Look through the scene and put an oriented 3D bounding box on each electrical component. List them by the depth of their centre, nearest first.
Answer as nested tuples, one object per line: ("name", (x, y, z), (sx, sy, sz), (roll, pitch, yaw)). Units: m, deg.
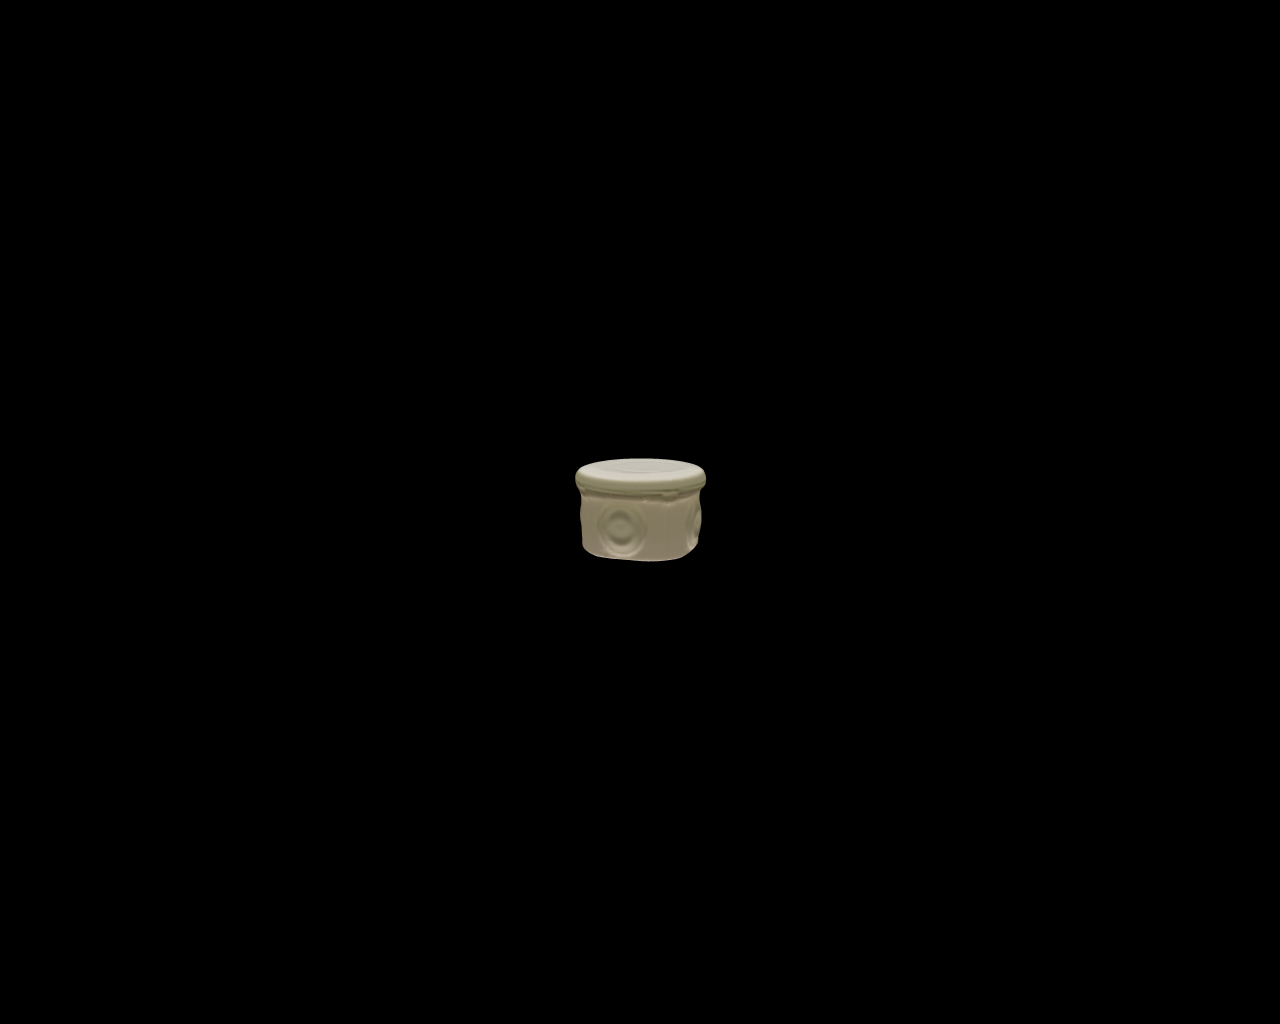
("electrical component", (0.001, -0.003, 0.650), (0.080, 0.051, 0.080), (0, 12, 0))
